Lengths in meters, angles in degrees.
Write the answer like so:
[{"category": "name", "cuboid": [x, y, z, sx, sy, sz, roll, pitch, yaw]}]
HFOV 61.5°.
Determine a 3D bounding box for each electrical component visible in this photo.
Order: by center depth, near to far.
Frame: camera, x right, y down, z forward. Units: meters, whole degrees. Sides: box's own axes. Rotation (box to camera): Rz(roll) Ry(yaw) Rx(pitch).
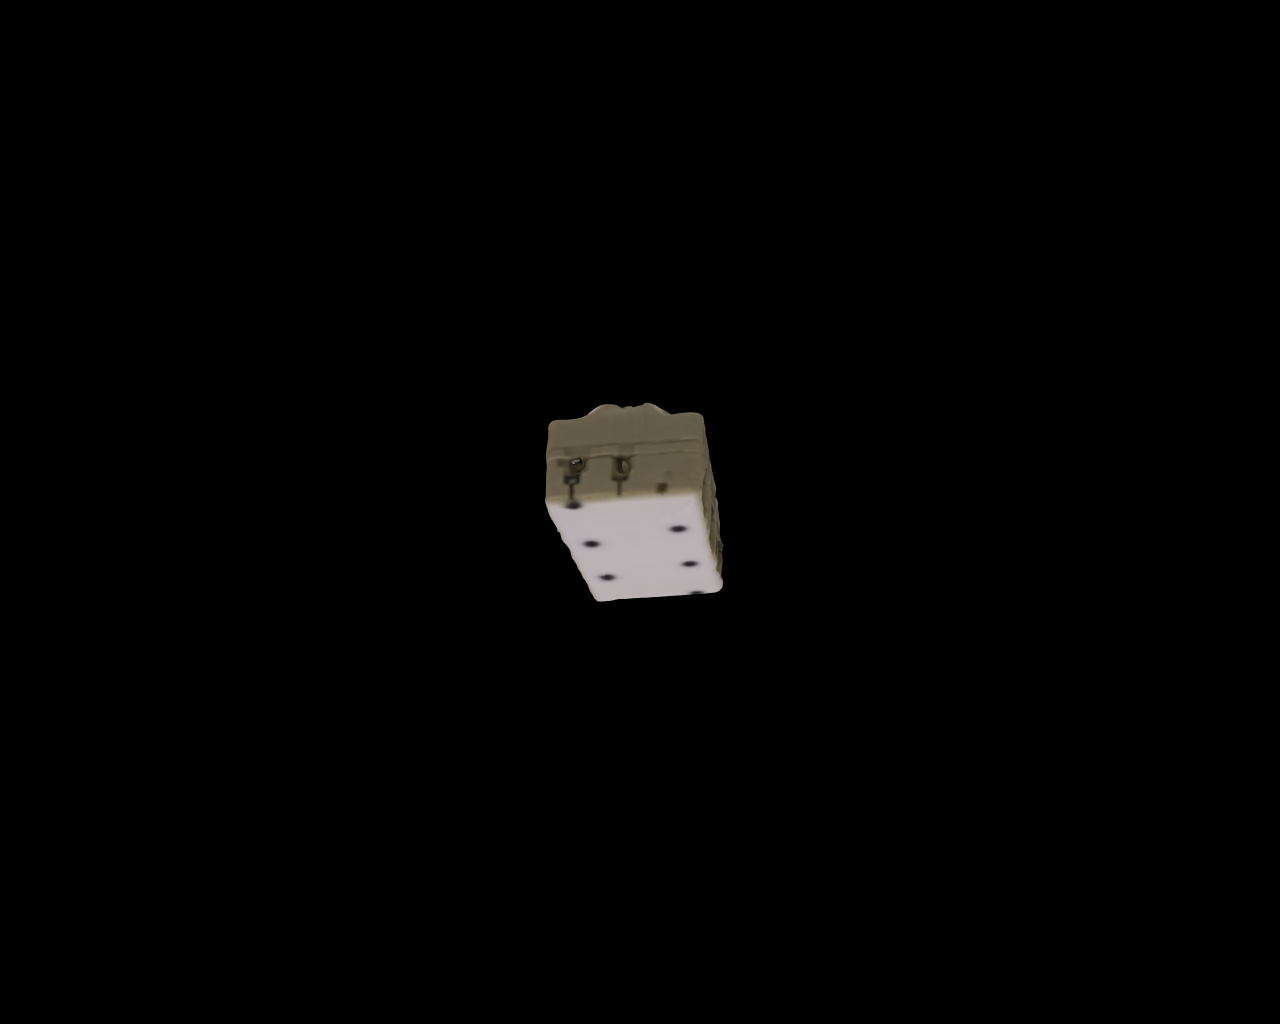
[{"category": "electrical component", "cuboid": [0.001, -0.003, 0.650, 0.089, 0.062, 0.150, -3, -26, 7]}]
